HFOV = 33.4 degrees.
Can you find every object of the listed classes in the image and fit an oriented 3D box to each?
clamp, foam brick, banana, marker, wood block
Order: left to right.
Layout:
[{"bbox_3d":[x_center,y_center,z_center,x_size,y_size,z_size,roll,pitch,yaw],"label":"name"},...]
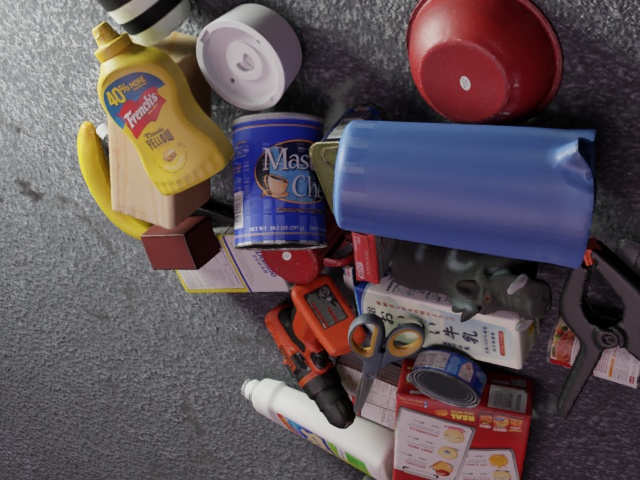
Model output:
[{"bbox_3d":[-0.275,-0.068,1.427,0.070,0.037,0.197,-23,115,25],"label":"banana"},{"bbox_3d":[-0.241,-0.101,1.357,0.121,0.020,0.020,48,141,14],"label":"marker"},{"bbox_3d":[-0.184,-0.130,1.236,0.090,0.090,0.206,18,125,20],"label":"wood block"},{"bbox_3d":[-0.176,0.004,1.343,0.078,0.052,0.051,0,119,36],"label":"foam brick"},{"bbox_3d":[-0.169,-0.064,1.353,0.172,0.039,0.120,-7,110,37],"label":"clamp"},{"bbox_3d":[0.291,0.099,1.089,0.165,0.036,0.210,-17,108,33],"label":"clamp"}]

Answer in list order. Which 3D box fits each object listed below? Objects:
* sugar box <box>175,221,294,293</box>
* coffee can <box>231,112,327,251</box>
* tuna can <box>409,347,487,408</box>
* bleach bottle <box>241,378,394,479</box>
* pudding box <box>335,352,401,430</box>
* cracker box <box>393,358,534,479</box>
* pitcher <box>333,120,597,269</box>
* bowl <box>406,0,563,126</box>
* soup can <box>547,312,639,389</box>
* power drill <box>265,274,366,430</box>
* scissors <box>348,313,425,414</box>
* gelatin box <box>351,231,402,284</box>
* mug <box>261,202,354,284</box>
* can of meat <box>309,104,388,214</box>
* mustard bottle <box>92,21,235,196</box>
[{"bbox_3d":[-0.116,0.021,1.386,0.177,0.048,0.093,-4,124,34],"label":"sugar box"},{"bbox_3d":[-0.044,-0.061,1.167,0.103,0.102,0.140,-5,84,38],"label":"coffee can"},{"bbox_3d":[0.148,0.159,1.230,0.086,0.033,0.086,21,154,10],"label":"tuna can"},{"bbox_3d":[0.000,0.259,1.505,0.251,0.068,0.102,21,157,27],"label":"bleach bottle"},{"bbox_3d":[0.073,0.198,1.419,0.113,0.039,0.090,20,133,16],"label":"pudding box"},{"bbox_3d":[0.178,0.253,1.351,0.164,0.072,0.214,8,133,11],"label":"cracker box"},{"bbox_3d":[0.140,-0.045,1.033,0.243,0.145,0.149,6,105,8],"label":"pitcher"},{"bbox_3d":[0.147,-0.165,1.023,0.162,0.055,0.162,19,136,20],"label":"bowl"},{"bbox_3d":[0.305,0.115,1.156,0.102,0.068,0.068,16,135,22],"label":"soup can"},{"bbox_3d":[0.001,0.137,1.334,0.184,0.057,0.188,55,155,15],"label":"power drill"},{"bbox_3d":[0.078,0.149,1.256,0.096,0.016,0.202,-4,140,6],"label":"scissors"},{"bbox_3d":[0.065,-0.006,1.198,0.030,0.089,0.073,11,133,22],"label":"gelatin box"},{"bbox_3d":[-0.008,0.002,1.263,0.117,0.081,0.093,20,136,19],"label":"mug"},{"bbox_3d":[0.043,-0.084,1.147,0.058,0.083,0.102,1,127,35],"label":"can of meat"},{"bbox_3d":[-0.178,-0.144,1.126,0.096,0.058,0.191,-22,110,31],"label":"mustard bottle"}]
